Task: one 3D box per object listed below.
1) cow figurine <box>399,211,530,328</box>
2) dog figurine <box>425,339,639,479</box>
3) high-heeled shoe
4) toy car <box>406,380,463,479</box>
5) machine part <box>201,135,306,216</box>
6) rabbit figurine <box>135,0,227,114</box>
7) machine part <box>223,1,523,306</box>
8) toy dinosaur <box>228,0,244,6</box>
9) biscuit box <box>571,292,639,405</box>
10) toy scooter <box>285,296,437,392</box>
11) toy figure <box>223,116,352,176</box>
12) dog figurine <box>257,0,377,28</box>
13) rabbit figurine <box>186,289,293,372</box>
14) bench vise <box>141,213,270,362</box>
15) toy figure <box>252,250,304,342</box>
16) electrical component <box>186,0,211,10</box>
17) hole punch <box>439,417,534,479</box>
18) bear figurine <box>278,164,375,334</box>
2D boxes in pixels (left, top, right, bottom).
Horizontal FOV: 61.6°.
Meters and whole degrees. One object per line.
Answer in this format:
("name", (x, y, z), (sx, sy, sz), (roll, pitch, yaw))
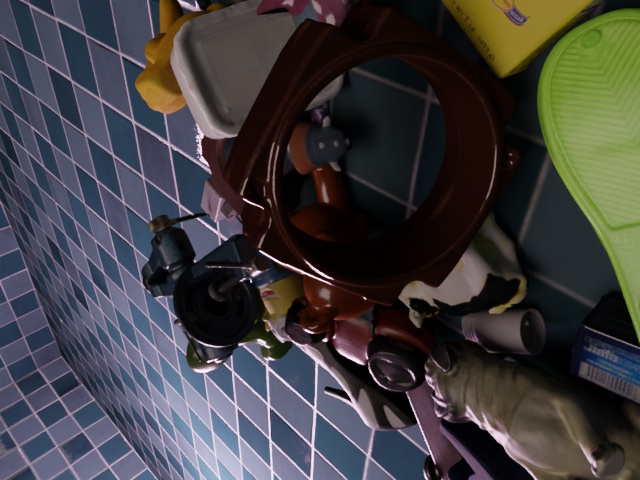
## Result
("cow figurine", (0.131, 0.044, 0.549), (0.098, 0.068, 0.167), (51, 145, 2))
("dog figurine", (0.209, 0.154, 0.490), (0.121, 0.172, 0.191), (-66, 32, 15))
("high-heeled shoe", (0.058, 0.139, 0.706), (0.145, 0.086, 0.248), (7, 116, 30))
("toy car", (0.150, 0.223, 0.661), (0.089, 0.053, 0.202), (-21, 94, 44))
("machine part", (-0.095, -0.108, 0.723), (0.180, 0.056, 0.179), (32, 137, 36))
("rabbit figurine", (-0.169, -0.211, 0.647), (0.173, 0.122, 0.162), (-4, 82, 56))
("machine part", (0.043, -0.061, 0.428), (0.201, 0.201, 0.087), (-60, 25, 10))
("toy dinosaur", (-0.117, -0.433, 0.482), (0.199, 0.105, 0.470), (15, 135, 36))
("biscuit box", (0.296, 0.106, 0.390), (0.203, 0.063, 0.059), (23, 132, 41))
("toy scooter", (0.061, 0.093, 0.634), (0.184, 0.135, 0.075), (20, 126, 18))
("toy figure", (-0.034, -0.103, 0.594), (0.155, 0.058, 0.064), (-2, 132, 24))
("dog figurine", (0.019, -0.259, 0.434), (0.219, 0.108, 0.191), (-10, 107, 56))
("rabbit figurine", (-0.129, 0.143, 0.845), (0.121, 0.170, 0.159), (42, 142, 22))
("bench vise", (-0.146, 0.045, 0.712), (0.241, 0.129, 0.223), (-30, 73, 48))
("toy figure", (-0.050, 0.061, 0.769), (0.082, 0.089, 0.180), (151, 99, -73))
("electrical component", (-0.160, -0.336, 0.667), (0.094, 0.021, 0.063), (57, 145, 5))
("hole punch", (0.194, 0.210, 0.538), (0.116, 0.142, 0.092), (18, 125, 58))
("bear figurine", (0.001, 0.002, 0.578), (0.196, 0.120, 0.131), (-109, -7, -69))
